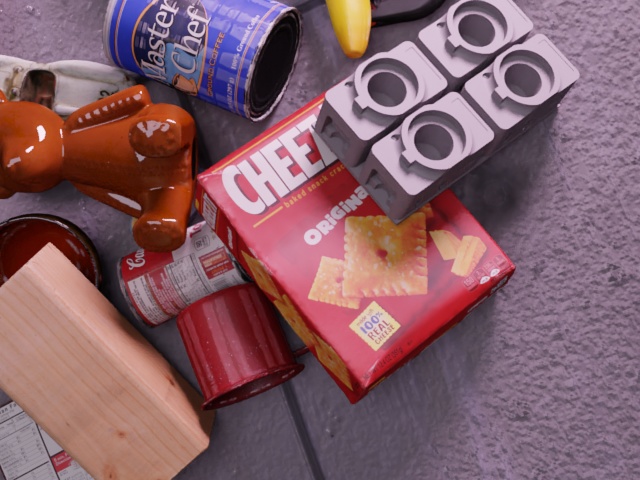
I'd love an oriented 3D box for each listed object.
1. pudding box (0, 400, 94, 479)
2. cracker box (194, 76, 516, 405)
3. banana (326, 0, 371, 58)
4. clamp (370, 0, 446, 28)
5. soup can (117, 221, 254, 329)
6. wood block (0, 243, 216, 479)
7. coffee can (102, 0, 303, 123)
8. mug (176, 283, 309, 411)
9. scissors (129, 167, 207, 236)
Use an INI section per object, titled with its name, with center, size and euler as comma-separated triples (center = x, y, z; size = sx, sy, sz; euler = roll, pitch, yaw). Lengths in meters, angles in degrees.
[pudding box]
center = -0.241, 0.188, 0.954
size = 0.090, 0.039, 0.113
euler = -28, 78, 11
[cracker box]
center = 0.026, -0.004, 0.858
size = 0.164, 0.072, 0.214
euler = -35, 78, -18
[banana]
center = -0.005, -0.238, 0.919
size = 0.070, 0.037, 0.198
euler = -51, 61, 20
[clamp]
center = 0.092, -0.253, 0.908
size = 0.171, 0.039, 0.120
euler = -33, 69, 11
[soup can]
center = -0.114, 0.026, 0.920
size = 0.102, 0.068, 0.068
euler = -24, 81, 10
[wood block]
center = -0.191, 0.112, 0.886
size = 0.090, 0.091, 0.206
euler = -42, 99, 7
[coffee can]
center = -0.099, -0.173, 0.913
size = 0.140, 0.102, 0.103
euler = 23, 91, 13
[mug]
center = -0.060, 0.084, 0.900
size = 0.117, 0.093, 0.081
euler = -19, 76, -19
[scissors]
center = -0.089, -0.036, 0.946
size = 0.202, 0.016, 0.096
euler = 8, 90, 12
